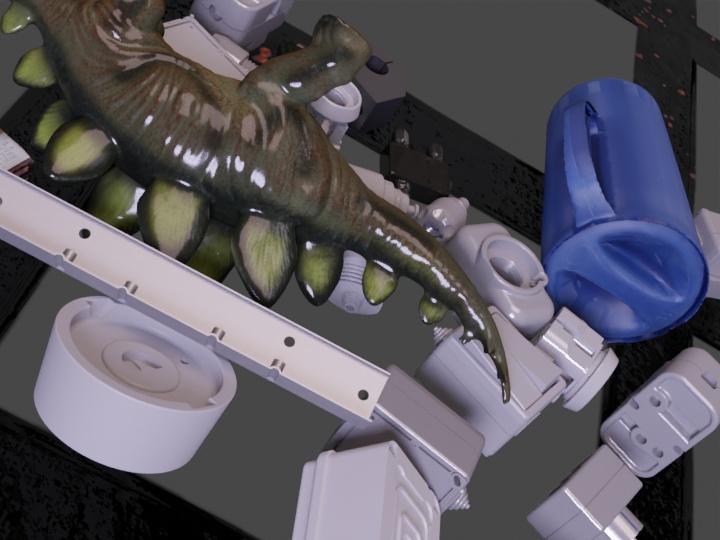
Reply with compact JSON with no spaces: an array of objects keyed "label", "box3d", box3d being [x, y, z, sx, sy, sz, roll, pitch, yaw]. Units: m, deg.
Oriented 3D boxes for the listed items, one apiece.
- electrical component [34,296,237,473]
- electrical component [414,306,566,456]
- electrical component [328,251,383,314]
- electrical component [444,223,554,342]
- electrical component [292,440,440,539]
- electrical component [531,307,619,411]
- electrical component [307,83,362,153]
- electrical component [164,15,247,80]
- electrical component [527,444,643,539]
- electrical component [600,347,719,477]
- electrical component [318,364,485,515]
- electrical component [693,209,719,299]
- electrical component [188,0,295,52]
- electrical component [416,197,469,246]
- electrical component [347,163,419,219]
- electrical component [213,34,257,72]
[{"label":"electrical component","box3d":[-0.132,0.070,0.614,0.108,0.060,0.108,25,20,-10]},{"label":"electrical component","box3d":[0.091,0.071,0.771,0.096,0.061,0.062,48,42,12]},{"label":"electrical component","box3d":[0.000,0.000,0.788,0.043,0.043,0.081,27,43,-11]},{"label":"electrical component","box3d":[0.104,0.012,0.835,0.054,0.059,0.095,-7,57,-38]},{"label":"electrical component","box3d":[0.003,0.163,0.608,0.078,0.057,0.113,56,28,-37]},{"label":"electrical component","box3d":[0.159,0.070,0.823,0.057,0.058,0.078,39,41,7]},{"label":"electrical component","box3d":[-0.029,-0.126,0.874,0.048,0.055,0.066,13,47,-25]},{"label":"electrical component","box3d":[-0.127,-0.134,0.809,0.096,0.061,0.062,46,42,10]},{"label":"electrical component","box3d":[0.168,0.174,0.741,0.076,0.047,0.066,48,42,12]},{"label":"electrical component","box3d":[0.235,0.105,0.813,0.053,0.095,0.059,47,42,11]},{"label":"electrical component","box3d":[0.034,0.116,0.687,0.096,0.061,0.061,38,29,2]},{"label":"electrical component","box3d":[0.338,-0.010,1.013,0.096,0.061,0.061,12,47,-25]},{"label":"electrical component","box3d":[-0.099,-0.226,0.914,0.054,0.059,0.095,40,41,4]},{"label":"electrical component","box3d":[0.072,-0.044,0.884,0.035,0.035,0.061,43,39,7]},{"label":"electrical component","box3d":[0.010,-0.057,0.848,0.078,0.040,0.040,16,45,-22]},{"label":"electrical component","box3d":[-0.101,-0.156,0.861,0.062,0.043,0.043,35,41,-5]}]
